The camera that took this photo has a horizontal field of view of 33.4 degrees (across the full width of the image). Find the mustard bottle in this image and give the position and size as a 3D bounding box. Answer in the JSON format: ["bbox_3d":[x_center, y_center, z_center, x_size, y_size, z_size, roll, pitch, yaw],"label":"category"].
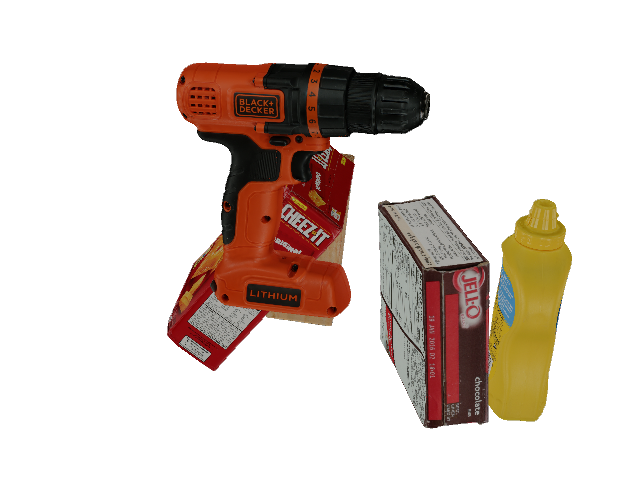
[{"bbox_3d":[0.177,0.053,0.911,0.058,0.192,0.096,4,29,2],"label":"mustard bottle"}]

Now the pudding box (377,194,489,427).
[{"bbox_3d":[0.060,0.035,0.576,0.039,0.090,0.113,-5,21,-9],"label":"pudding box"}]

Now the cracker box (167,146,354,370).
[{"bbox_3d":[-0.061,0.007,1.096,0.072,0.214,0.164,36,25,-12],"label":"cracker box"}]

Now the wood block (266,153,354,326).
[{"bbox_3d":[-0.014,-0.006,1.379,0.090,0.206,0.090,8,24,3],"label":"wood block"}]

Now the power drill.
[{"bbox_3d":[-0.013,-0.039,0.790,0.184,0.188,0.057,6,21,15],"label":"power drill"}]
